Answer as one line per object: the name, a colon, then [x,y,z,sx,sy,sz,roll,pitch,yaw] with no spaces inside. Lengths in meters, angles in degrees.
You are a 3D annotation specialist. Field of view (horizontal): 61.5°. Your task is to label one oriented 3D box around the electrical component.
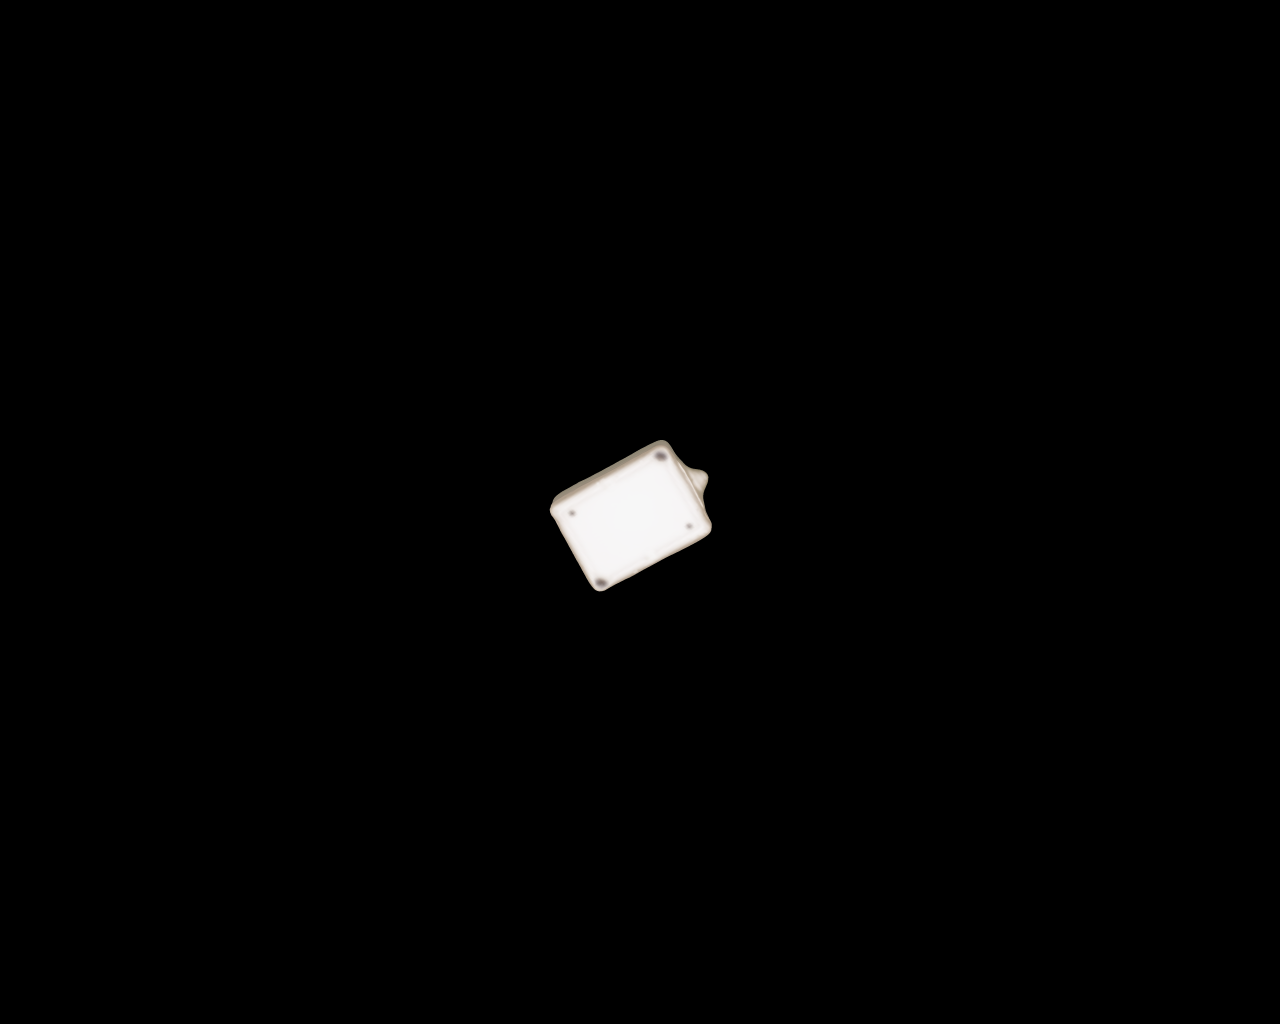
electrical component: [0.001,-0.003,0.650,0.096,0.061,0.061,-28,7,4]
